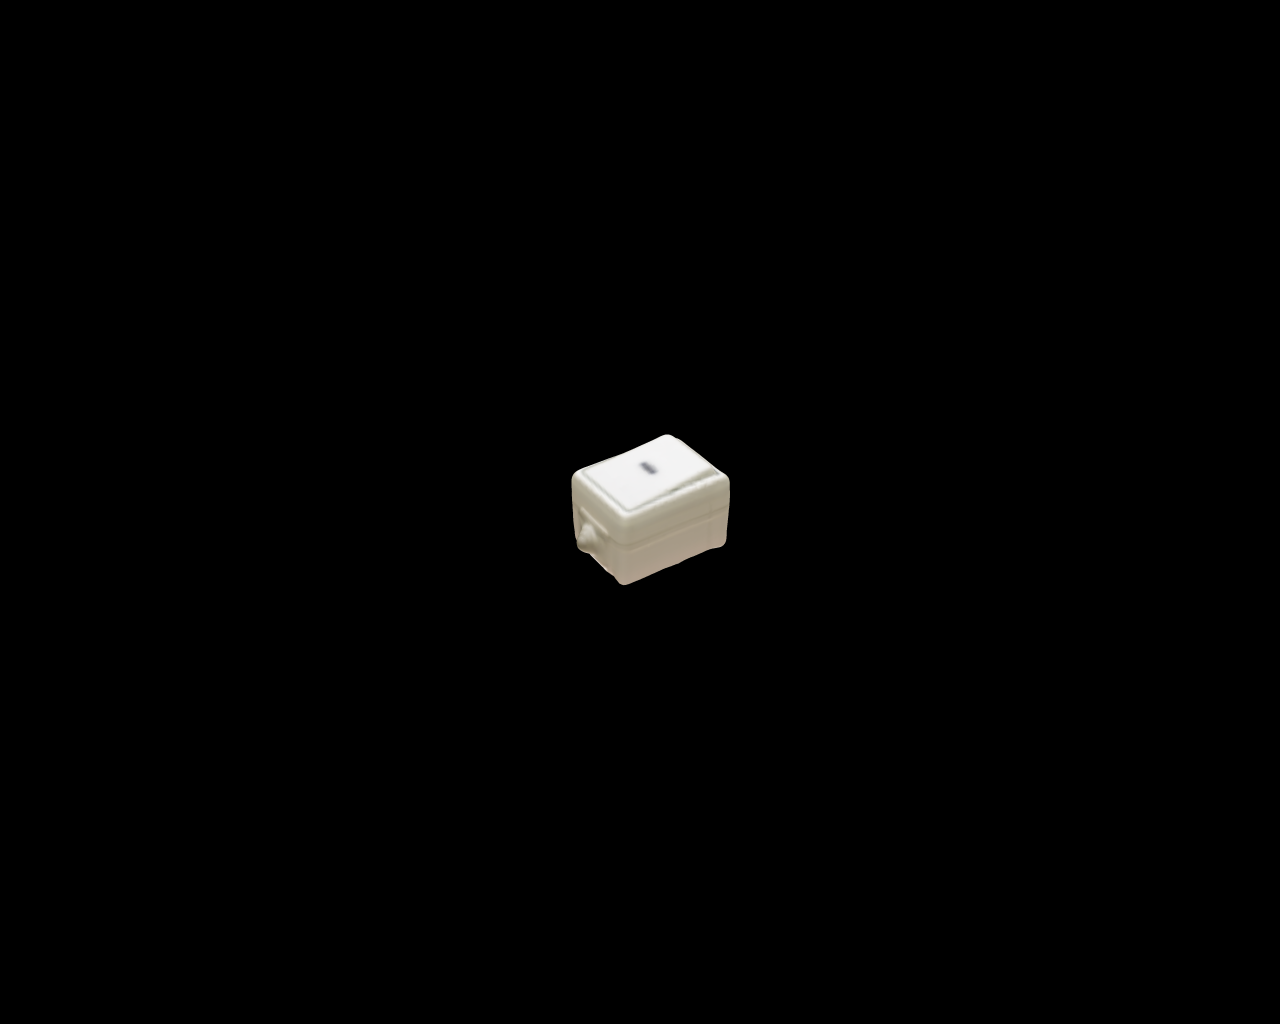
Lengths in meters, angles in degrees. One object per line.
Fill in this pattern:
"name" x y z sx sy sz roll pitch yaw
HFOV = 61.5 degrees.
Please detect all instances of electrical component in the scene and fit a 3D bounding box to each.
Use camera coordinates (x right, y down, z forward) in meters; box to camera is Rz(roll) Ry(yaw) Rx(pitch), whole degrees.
"electrical component" 0.001 -0.003 0.650 0.096 0.061 0.062 -21 41 -26
